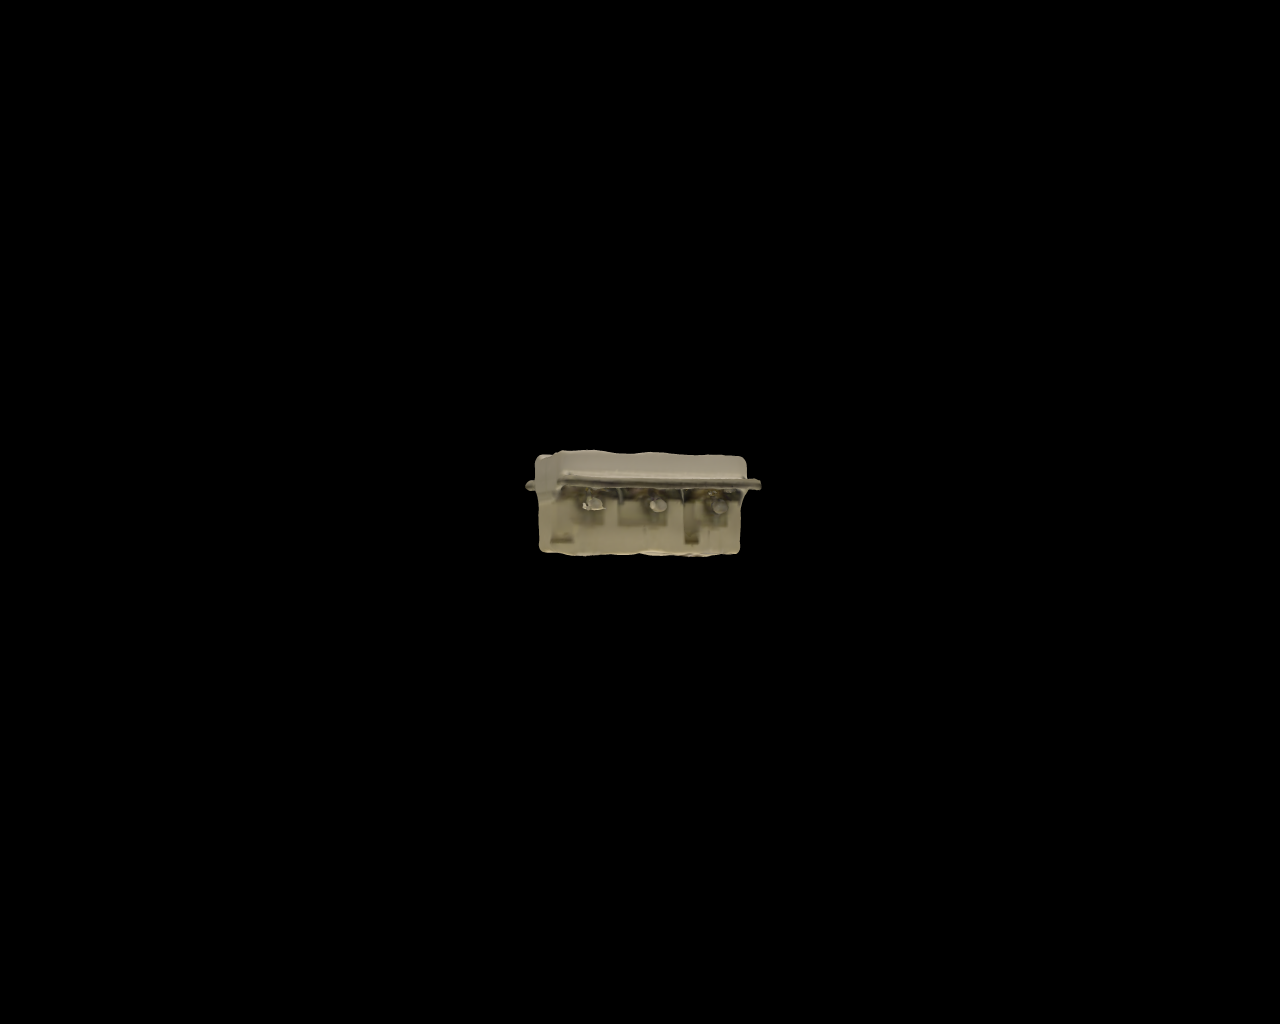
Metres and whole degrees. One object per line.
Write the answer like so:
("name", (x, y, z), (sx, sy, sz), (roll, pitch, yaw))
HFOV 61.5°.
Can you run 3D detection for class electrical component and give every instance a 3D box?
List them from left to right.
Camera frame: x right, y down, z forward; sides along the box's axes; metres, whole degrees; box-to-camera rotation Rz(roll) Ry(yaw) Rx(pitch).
("electrical component", (0.001, -0.003, 0.650), (0.121, 0.063, 0.078), (1, -4, -23))
